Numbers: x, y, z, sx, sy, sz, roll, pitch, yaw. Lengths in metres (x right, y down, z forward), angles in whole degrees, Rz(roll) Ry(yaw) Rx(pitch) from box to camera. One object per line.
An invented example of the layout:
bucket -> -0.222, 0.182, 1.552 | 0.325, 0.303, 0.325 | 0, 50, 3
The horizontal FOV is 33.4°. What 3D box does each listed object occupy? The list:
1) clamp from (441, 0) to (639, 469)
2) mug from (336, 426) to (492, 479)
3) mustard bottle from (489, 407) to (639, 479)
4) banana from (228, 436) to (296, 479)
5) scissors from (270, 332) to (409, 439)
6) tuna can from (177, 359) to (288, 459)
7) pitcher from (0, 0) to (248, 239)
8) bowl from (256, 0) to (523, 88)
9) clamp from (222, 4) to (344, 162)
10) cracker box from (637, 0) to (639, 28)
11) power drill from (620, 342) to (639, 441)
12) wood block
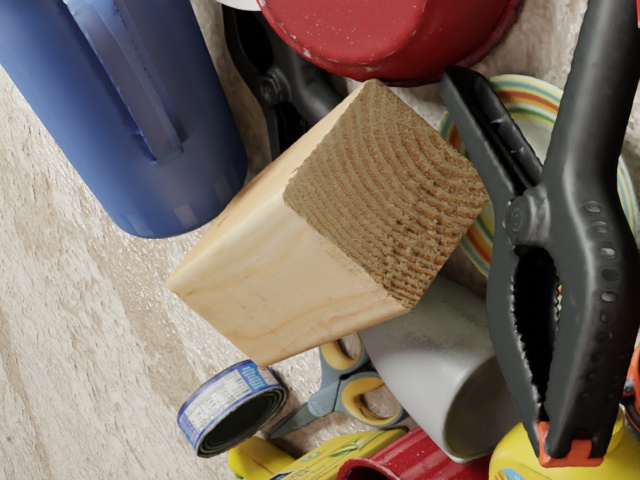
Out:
clamp -> 0.095, -0.011, 0.459 | 0.165, 0.036, 0.210 | 161, 111, -71
mug -> 0.070, 0.173, 0.682 | 0.093, 0.081, 0.117 | 25, 129, 43
mustard bottle -> 0.139, 0.150, 0.588 | 0.096, 0.058, 0.192 | 26, 134, 36
banana -> -0.020, 0.202, 0.865 | 0.198, 0.037, 0.069 | 22, 156, 49
scissors -> -0.002, 0.103, 0.792 | 0.202, 0.016, 0.096 | -16, 96, 55
tuna can -> -0.069, 0.132, 0.839 | 0.034, 0.086, 0.086 | 51, 143, 22
pitcher -> -0.129, -0.109, 0.675 | 0.145, 0.149, 0.242 | 2, 140, 24
bowl -> 0.020, -0.140, 0.528 | 0.162, 0.055, 0.162 | 15, 127, 20
clamp -> -0.011, -0.095, 0.663 | 0.120, 0.039, 0.171 | -2, 115, 49
cracker box -> 0.192, -0.158, 0.306 | 0.214, 0.071, 0.164 | 0, 97, 53
power drill -> 0.208, 0.102, 0.439 | 0.188, 0.057, 0.184 | 36, 174, 21
wood block -> -0.004, 0.000, 0.619 | 0.090, 0.090, 0.206 | 41, 154, -9
